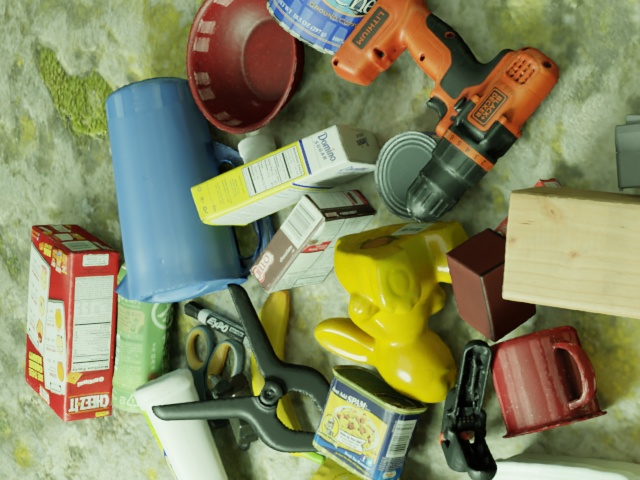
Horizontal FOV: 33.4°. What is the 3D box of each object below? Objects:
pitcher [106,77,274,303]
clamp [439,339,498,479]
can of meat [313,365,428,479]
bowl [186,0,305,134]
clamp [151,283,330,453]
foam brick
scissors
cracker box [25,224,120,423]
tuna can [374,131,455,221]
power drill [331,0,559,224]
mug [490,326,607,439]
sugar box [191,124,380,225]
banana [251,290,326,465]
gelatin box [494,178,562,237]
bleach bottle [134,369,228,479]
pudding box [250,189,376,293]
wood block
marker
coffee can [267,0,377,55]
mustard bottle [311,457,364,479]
[{"bbox_3d":[-0.157,-0.055,1.194,0.145,0.149,0.243,-22,77,54],"label":"pitcher"},{"bbox_3d":[0.132,0.156,0.962,0.039,0.171,0.120,7,79,-3],"label":"clamp"},{"bbox_3d":[0.047,0.183,1.057,0.102,0.057,0.084,26,104,41],"label":"can of meat"},{"bbox_3d":[-0.069,-0.194,1.140,0.162,0.055,0.162,5,98,39],"label":"bowl"},{"bbox_3d":[-0.053,0.152,1.132,0.210,0.036,0.164,24,83,4],"label":"clamp"},{"bbox_3d":[0.154,0.040,0.956,0.051,0.053,0.078,36,149,50],"label":"foam brick"},{"bbox_3d":[-0.150,0.186,1.276,0.096,0.016,0.202,46,121,28],"label":"scissors"},{"bbox_3d":[-0.313,0.099,1.344,0.164,0.072,0.214,22,110,56],"label":"cracker box"},{"bbox_3d":[0.097,-0.063,1.030,0.086,0.033,0.086,5,98,39],"label":"tuna can"},{"bbox_3d":[0.098,-0.132,0.980,0.188,0.057,0.184,44,99,26],"label":"power drill"},{"bbox_3d":[0.198,0.120,0.924,0.117,0.093,0.081,140,119,-66],"label":"mug"},{"bbox_3d":[-0.032,-0.064,1.076,0.176,0.093,0.048,-24,80,24],"label":"sugar box"},{"bbox_3d":[-0.043,0.153,1.174,0.070,0.037,0.198,-15,87,18],"label":"banana"},{"bbox_3d":[0.206,0.001,0.948,0.089,0.030,0.073,53,124,22],"label":"gelatin box"},{"bbox_3d":[-0.134,0.273,1.216,0.251,0.068,0.103,67,167,1],"label":"bleach bottle"},{"bbox_3d":[-0.007,0.001,1.088,0.039,0.089,0.114,52,123,21],"label":"pudding box"},{"bbox_3d":[0.259,0.012,0.841,0.206,0.090,0.090,7,99,27],"label":"wood block"},{"bbox_3d":[-0.114,0.098,1.234,0.121,0.020,0.020,23,109,36],"label":"marker"},{"bbox_3d":[0.026,-0.262,1.022,0.103,0.102,0.140,48,123,25],"label":"coffee can"},{"bbox_3d":[0.076,0.281,1.047,0.192,0.096,0.058,19,141,29],"label":"mustard bottle"}]
